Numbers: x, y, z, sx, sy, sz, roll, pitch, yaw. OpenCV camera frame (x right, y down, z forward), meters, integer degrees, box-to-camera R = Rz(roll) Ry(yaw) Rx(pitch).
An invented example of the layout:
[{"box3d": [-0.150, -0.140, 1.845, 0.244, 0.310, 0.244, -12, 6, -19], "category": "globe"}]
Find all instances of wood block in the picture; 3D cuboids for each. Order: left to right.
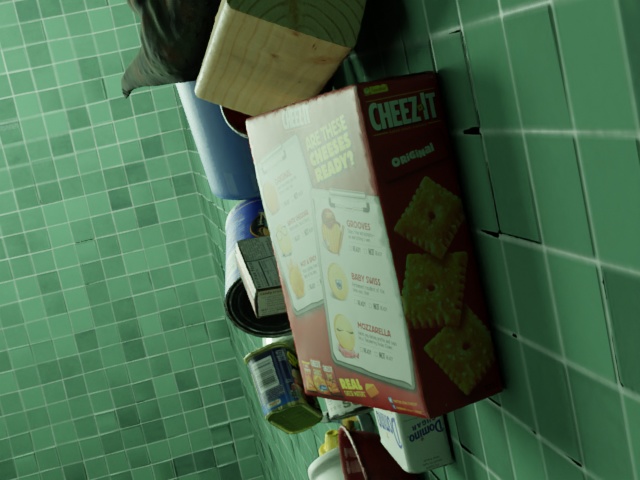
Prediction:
[{"box3d": [-0.030, -0.162, 0.790, 0.206, 0.090, 0.091, 145, 141, -75], "category": "wood block"}]

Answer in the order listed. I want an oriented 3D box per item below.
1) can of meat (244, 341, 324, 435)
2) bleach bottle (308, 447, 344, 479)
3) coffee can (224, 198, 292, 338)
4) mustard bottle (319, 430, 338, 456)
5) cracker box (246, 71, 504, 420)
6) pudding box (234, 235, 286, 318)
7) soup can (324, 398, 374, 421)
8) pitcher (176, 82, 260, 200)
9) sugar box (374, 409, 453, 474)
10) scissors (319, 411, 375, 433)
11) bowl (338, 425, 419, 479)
[{"box3d": [-0.041, 0.181, 1.290, 0.102, 0.057, 0.084, 47, -160, -59], "category": "can of meat"}, {"box3d": [0.063, 0.337, 1.134, 0.102, 0.068, 0.251, 63, 178, -35], "category": "bleach bottle"}, {"box3d": [-0.056, 0.027, 1.208, 0.140, 0.103, 0.103, -95, -1, -52], "category": "coffee can"}, {"box3d": [0.031, 0.325, 1.335, 0.096, 0.058, 0.191, -104, 3, -72], "category": "mustard bottle"}, {"box3d": [0.033, 0.005, 0.734, 0.164, 0.072, 0.214, -4, 99, 61], "category": "cracker box"}, {"box3d": [-0.021, 0.030, 1.059, 0.090, 0.113, 0.039, -116, 19, -52], "category": "pudding box"}, {"box3d": [0.028, 0.118, 1.034, 0.068, 0.068, 0.102, 114, 141, -75], "category": "soup can"}, {"box3d": [-0.105, -0.175, 1.217, 0.149, 0.145, 0.243, -71, -31, -69], "category": "pitcher"}, {"box3d": [0.061, 0.096, 0.884, 0.093, 0.048, 0.176, -149, 48, -77], "category": "sugar box"}, {"box3d": [0.020, 0.191, 1.269, 0.202, 0.016, 0.096, -170, 72, -71], "category": "scissors"}, {"box3d": [0.066, 0.254, 1.045, 0.162, 0.055, 0.162, 166, 90, -80], "category": "bowl"}]
